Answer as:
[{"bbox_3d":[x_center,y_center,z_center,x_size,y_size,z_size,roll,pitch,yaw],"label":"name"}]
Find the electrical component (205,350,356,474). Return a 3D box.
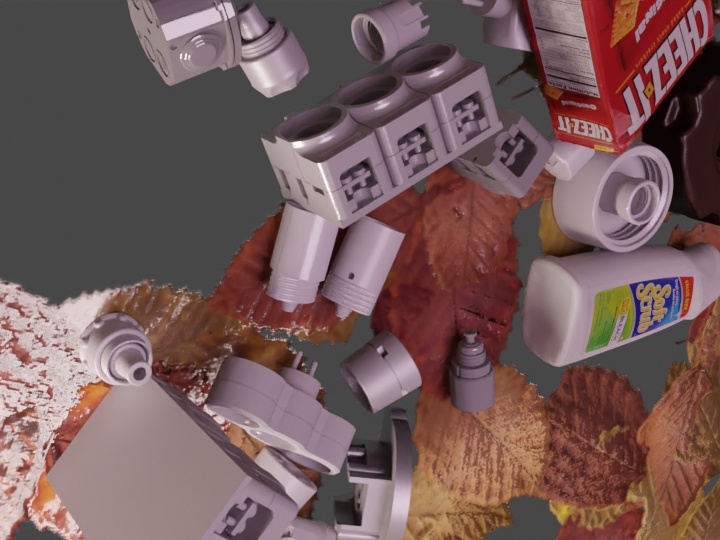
[{"bbox_3d":[-0.054,0.100,0.848,0.138,0.052,0.073,40,63,-38],"label":"electrical component"}]

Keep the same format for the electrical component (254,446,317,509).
[{"bbox_3d":[-0.070,0.177,0.865,0.047,0.055,0.055,-50,128,-3],"label":"electrical component"}]

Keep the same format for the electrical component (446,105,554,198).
[{"bbox_3d":[0.102,-0.097,0.851,0.056,0.089,0.050,36,86,-38],"label":"electrical component"}]

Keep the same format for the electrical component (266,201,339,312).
[{"bbox_3d":[-0.045,-0.007,0.815,0.043,0.043,0.081,7,104,-36],"label":"electrical component"}]

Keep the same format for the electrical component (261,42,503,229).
[{"bbox_3d":[0.015,-0.105,0.788,0.150,0.089,0.061,-33,123,-19],"label":"electrical component"}]

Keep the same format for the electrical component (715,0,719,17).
[{"bbox_3d":[0.358,-0.237,0.976,0.079,0.077,0.043,-15,116,-29],"label":"electrical component"}]

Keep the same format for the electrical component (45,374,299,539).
[{"bbox_3d":[-0.130,0.152,0.730,0.060,0.186,0.105,40,84,-38],"label":"electrical component"}]

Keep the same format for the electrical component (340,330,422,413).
[{"bbox_3d":[0.016,0.085,0.887,0.047,0.055,0.055,-33,123,-15],"label":"electrical component"}]

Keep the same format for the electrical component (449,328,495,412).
[{"bbox_3d":[0.099,0.089,0.953,0.040,0.040,0.078,-18,118,-27],"label":"electrical component"}]

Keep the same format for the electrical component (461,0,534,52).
[{"bbox_3d":[0.112,-0.214,0.840,0.079,0.043,0.077,0,108,-34],"label":"electrical component"}]

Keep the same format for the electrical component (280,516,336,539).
[{"bbox_3d":[-0.050,0.227,0.908,0.046,0.040,0.040,26,92,-33],"label":"electrical component"}]

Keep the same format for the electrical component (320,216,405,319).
[{"bbox_3d":[0.000,0.000,0.849,0.043,0.043,0.081,19,97,-38],"label":"electrical component"}]

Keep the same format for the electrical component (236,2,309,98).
[{"bbox_3d":[-0.066,-0.155,0.743,0.043,0.043,0.062,-41,125,-14],"label":"electrical component"}]

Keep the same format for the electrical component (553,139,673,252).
[{"bbox_3d":[0.235,-0.068,0.970,0.108,0.060,0.108,-13,115,-30],"label":"electrical component"}]

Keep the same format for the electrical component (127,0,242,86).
[{"bbox_3d":[-0.112,-0.161,0.687,0.051,0.080,0.080,-26,121,-18],"label":"electrical component"}]

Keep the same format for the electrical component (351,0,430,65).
[{"bbox_3d":[0.023,-0.179,0.797,0.046,0.040,0.040,-33,123,-26],"label":"electrical component"}]

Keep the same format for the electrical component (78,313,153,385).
[{"bbox_3d":[-0.165,0.060,0.749,0.048,0.062,0.048,-13,115,-30],"label":"electrical component"}]

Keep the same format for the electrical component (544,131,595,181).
[{"bbox_3d":[0.188,-0.113,0.934,0.078,0.040,0.040,-46,127,-11],"label":"electrical component"}]
